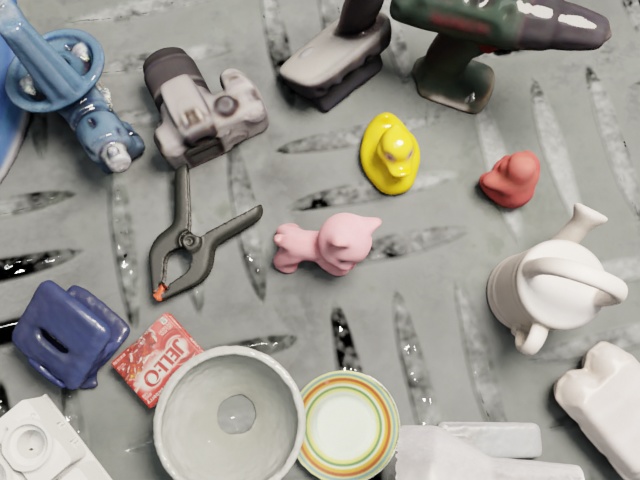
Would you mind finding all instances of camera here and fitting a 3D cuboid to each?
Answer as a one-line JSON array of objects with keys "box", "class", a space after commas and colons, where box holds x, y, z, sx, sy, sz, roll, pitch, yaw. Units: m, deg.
[{"box": [-0.154, -0.181, 0.716, 0.143, 0.101, 0.137, -27, 81, -6], "class": "camera"}]

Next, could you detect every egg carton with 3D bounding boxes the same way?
[{"box": [0.353, 0.201, 0.673, 0.107, 0.069, 0.150, -39, 83, -8], "class": "egg carton"}]

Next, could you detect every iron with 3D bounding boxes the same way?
[{"box": [-0.431, -0.204, 0.692, 0.118, 0.141, 0.258, -7, 80, -3], "class": "iron"}]

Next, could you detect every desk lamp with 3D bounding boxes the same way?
[{"box": [0.164, 0.245, 0.587, 0.203, 0.213, 0.118, -1, 79, -1], "class": "desk lamp"}]

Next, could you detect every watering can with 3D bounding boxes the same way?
[{"box": [0.263, 0.043, 0.637, 0.101, 0.194, 0.173, 4, 79, 0], "class": "watering can"}]

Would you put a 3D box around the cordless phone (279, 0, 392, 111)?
[{"box": [0.022, -0.251, 0.690, 0.148, 0.185, 0.094, -44, 83, -8], "class": "cordless phone"}]

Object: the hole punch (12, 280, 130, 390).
[{"box": [-0.293, 0.113, 0.662, 0.108, 0.091, 0.101, 37, 81, 5], "class": "hole punch"}]

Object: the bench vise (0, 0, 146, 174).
[{"box": [-0.281, -0.182, 0.652, 0.207, 0.220, 0.121, 36, 81, 5], "class": "bench vise"}]

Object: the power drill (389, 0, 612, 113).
[{"box": [0.190, -0.233, 0.679, 0.229, 0.208, 0.076, 19, 80, 2], "class": "power drill"}]

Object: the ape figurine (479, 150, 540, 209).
[{"box": [0.242, -0.082, 0.712, 0.078, 0.092, 0.076, -9, 80, -3], "class": "ape figurine"}]

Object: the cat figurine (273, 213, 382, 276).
[{"box": [0.006, 0.002, 0.677, 0.128, 0.118, 0.067, 1, 79, -1], "class": "cat figurine"}]

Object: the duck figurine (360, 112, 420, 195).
[{"box": [0.092, -0.116, 0.717, 0.077, 0.086, 0.104, -10, 80, -3], "class": "duck figurine"}]

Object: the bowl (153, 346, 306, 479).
[{"box": [-0.099, 0.206, 0.658, 0.167, 0.075, 0.167, 0, 79, -1], "class": "bowl"}]
